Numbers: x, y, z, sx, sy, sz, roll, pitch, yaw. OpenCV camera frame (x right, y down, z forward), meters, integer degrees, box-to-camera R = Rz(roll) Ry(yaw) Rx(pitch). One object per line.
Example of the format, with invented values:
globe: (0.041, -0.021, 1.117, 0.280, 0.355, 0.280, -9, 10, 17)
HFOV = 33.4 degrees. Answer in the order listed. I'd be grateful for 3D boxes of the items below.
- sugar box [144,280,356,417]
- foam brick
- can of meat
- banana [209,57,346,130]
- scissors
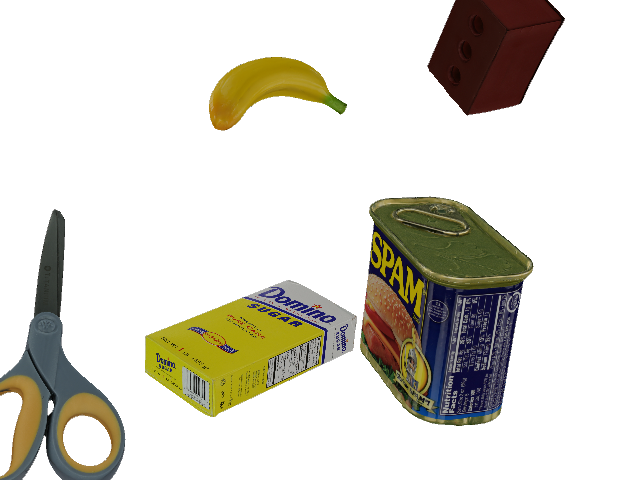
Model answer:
sugar box: (-0.060, 0.092, 0.959, 0.093, 0.048, 0.175, 27, 36, 36)
foam brick: (0.116, -0.132, 0.716, 0.051, 0.053, 0.078, -17, -33, -29)
can of meat: (0.060, 0.035, 0.548, 0.057, 0.084, 0.102, -3, 24, -19)
banana: (-0.048, -0.141, 0.994, 0.070, 0.037, 0.197, 42, 33, 21)
scissors: (-0.145, 0.065, 0.627, 0.096, 0.201, 0.016, 18, -44, -4)
